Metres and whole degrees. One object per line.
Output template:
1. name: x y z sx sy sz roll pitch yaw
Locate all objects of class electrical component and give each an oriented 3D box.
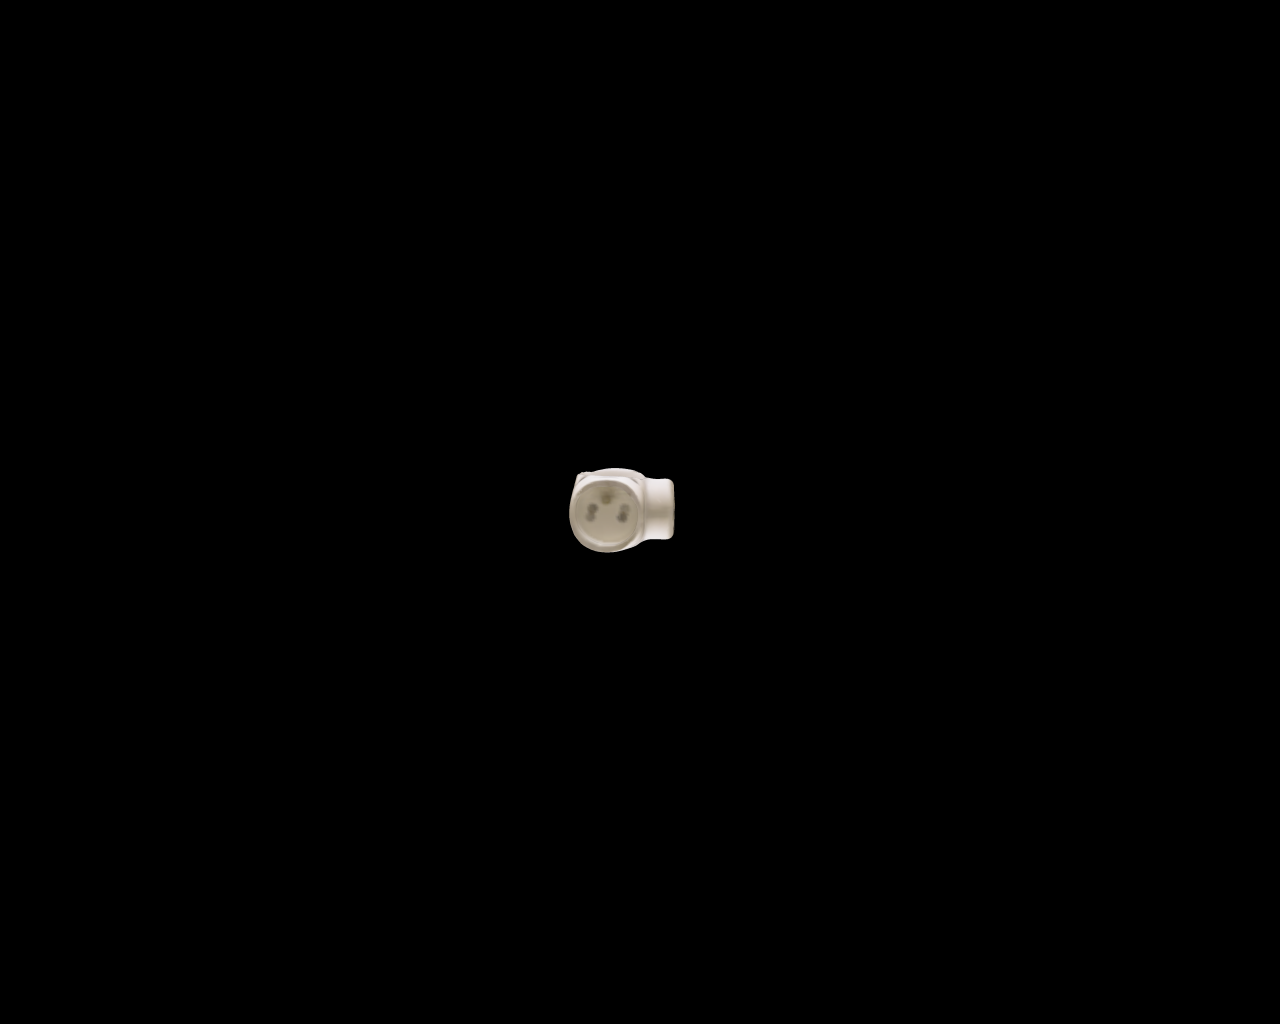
1. electrical component: 0.001 -0.003 0.650 0.079 0.044 0.077 0 7 4
